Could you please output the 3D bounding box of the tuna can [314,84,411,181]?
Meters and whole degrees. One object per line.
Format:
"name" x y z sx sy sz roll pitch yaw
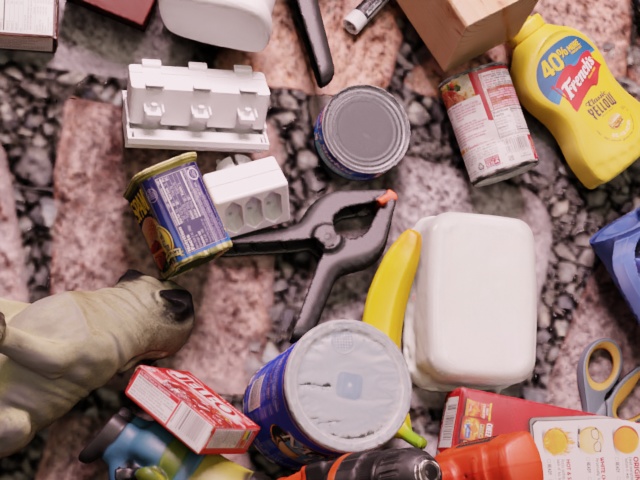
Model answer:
"tuna can" 0.038 -0.099 0.991 0.086 0.034 0.086 3 78 -15

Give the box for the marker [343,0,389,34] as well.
"marker" 0.066 -0.246 1.038 0.020 0.020 0.121 43 71 -4

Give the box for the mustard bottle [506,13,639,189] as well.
"mustard bottle" 0.243 -0.151 1.047 0.096 0.058 0.191 -38 90 -19

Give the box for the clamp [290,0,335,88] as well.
"clamp" -0.026 -0.247 0.999 0.164 0.036 0.210 29 70 1

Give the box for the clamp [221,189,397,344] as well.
"clamp" -0.006 0.001 0.954 0.120 0.039 0.171 43 63 8

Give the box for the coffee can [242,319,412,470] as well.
"coffee can" 0.002 0.130 0.872 0.102 0.140 0.103 5 71 -17

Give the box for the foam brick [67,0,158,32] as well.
"foam brick" -0.181 -0.223 0.940 0.078 0.053 0.051 21 90 -8

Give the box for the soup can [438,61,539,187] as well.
"soup can" 0.160 -0.109 1.010 0.068 0.069 0.102 -16 84 -18

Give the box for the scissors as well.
"scissors" 0.241 0.170 1.002 0.201 0.016 0.096 -35 88 -19

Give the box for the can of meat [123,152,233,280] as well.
"can of meat" -0.119 -0.017 0.896 0.057 0.102 0.084 -24 88 -19

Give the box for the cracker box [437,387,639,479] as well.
"cracker box" 0.204 0.231 0.937 0.213 0.072 0.164 12 77 -6

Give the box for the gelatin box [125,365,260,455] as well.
"gelatin box" -0.102 0.136 0.857 0.089 0.073 0.030 33 95 28

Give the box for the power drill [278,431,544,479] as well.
"power drill" 0.076 0.179 0.794 0.187 0.185 0.057 3 71 -35

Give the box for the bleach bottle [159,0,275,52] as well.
"bleach bottle" -0.063 -0.294 0.960 0.102 0.068 0.250 13 66 6

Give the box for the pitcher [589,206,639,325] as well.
"pitcher" 0.360 0.075 0.994 0.149 0.145 0.243 -28 90 -4

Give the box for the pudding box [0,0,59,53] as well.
"pudding box" -0.283 -0.214 0.924 0.113 0.039 0.090 2 80 -12

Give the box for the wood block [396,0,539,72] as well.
"wood block" 0.106 -0.276 0.994 0.090 0.091 0.206 -28 77 -16

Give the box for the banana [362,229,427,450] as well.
"banana" 0.065 0.090 0.945 0.037 0.070 0.198 24 59 -52
